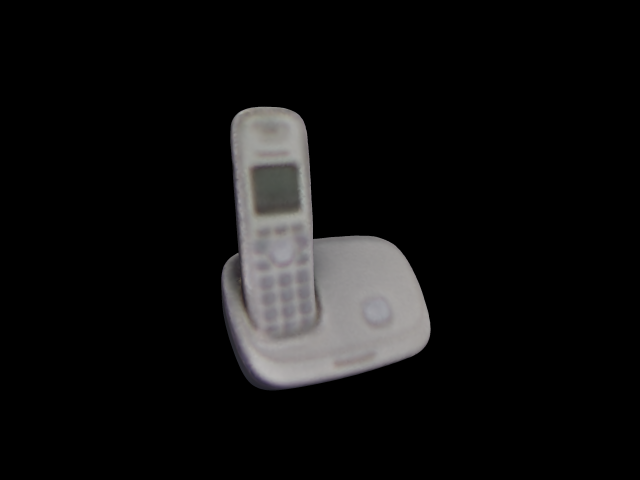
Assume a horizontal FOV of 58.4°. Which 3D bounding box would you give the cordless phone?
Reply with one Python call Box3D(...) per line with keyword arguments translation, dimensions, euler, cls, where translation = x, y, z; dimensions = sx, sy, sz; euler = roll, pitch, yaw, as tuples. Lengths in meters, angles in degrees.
Box3D(translation=(0.004, 0.001, 0.400), dimensions=(0.148, 0.185, 0.093), euler=(-8, 18, -26), cls="cordless phone")
